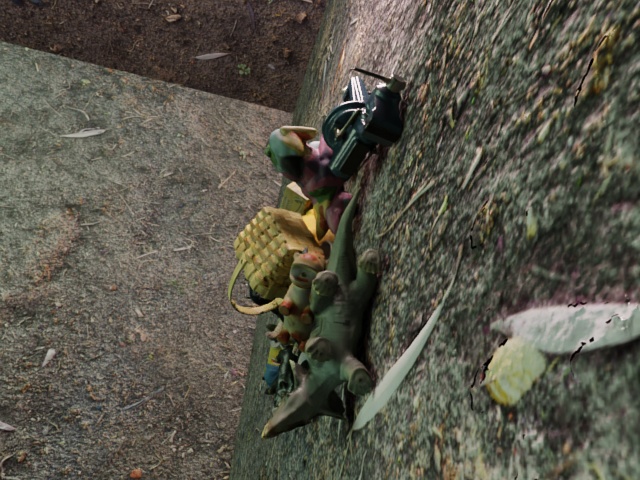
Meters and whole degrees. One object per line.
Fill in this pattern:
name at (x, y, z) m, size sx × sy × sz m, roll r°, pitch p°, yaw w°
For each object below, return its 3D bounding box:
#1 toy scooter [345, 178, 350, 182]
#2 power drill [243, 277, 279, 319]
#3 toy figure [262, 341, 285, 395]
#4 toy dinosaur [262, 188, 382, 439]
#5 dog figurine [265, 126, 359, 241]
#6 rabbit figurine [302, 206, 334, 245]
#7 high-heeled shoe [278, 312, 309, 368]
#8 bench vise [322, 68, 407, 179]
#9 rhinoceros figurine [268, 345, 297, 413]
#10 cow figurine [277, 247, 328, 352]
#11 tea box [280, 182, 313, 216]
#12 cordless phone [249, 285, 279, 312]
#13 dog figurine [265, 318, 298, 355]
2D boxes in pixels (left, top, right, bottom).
toy scooter at (0.062, -0.213, 1.197) m, size 0.184 × 0.075 × 0.135 m, roll 136°, pitch 145°, yaw -69°
power drill at (-0.128, 0.171, 1.523) m, size 0.086 × 0.207 × 0.232 m, roll -30°, pitch 30°, yaw 10°
toy figure at (-0.115, 0.347, 1.530) m, size 0.089 × 0.082 × 0.180 m, roll 169°, pitch 111°, yaw -78°
toy dinosaur at (0.024, 0.132, 0.879) m, size 0.192 × 0.131 × 0.405 m, roll 128°, pitch 159°, yaw -69°
dog figurine at (-0.014, -0.110, 1.089) m, size 0.108 × 0.191 × 0.219 m, roll -22°, pitch 71°, yaw 60°
rabbit figurine at (0.011, -0.001, 1.206) m, size 0.162 × 0.122 × 0.173 m, roll -68°, pitch 24°, yaw 6°
high-heeled shoe at (-0.053, 0.225, 1.102) m, size 0.086 × 0.145 × 0.249 m, roll 60°, pitch -145°, yaw -34°
bench vise at (0.076, -0.242, 1.010) m, size 0.241 × 0.129 × 0.223 m, roll -96°, pitch 20°, yaw -46°
rhinoceros figurine at (-0.077, 0.358, 1.336) m, size 0.112 × 0.073 × 0.190 m, roll 135°, pitch 149°, yaw -55°
cow figurine at (-0.024, 0.102, 0.996) m, size 0.127 × 0.086 × 0.194 m, roll -64°, pitch -15°, yaw -45°
tea box at (-0.020, -0.112, 1.330) m, size 0.169 × 0.068 × 0.098 m, roll -36°, pitch -25°, yaw -46°
cordless phone at (-0.102, 0.111, 1.356) m, size 0.184 × 0.089 × 0.146 m, roll 50°, pitch -145°, yaw -58°
dog figurine at (-0.034, 0.164, 1.288) m, size 0.190 × 0.121 × 0.172 m, roll -60°, pitch 6°, yaw 0°
